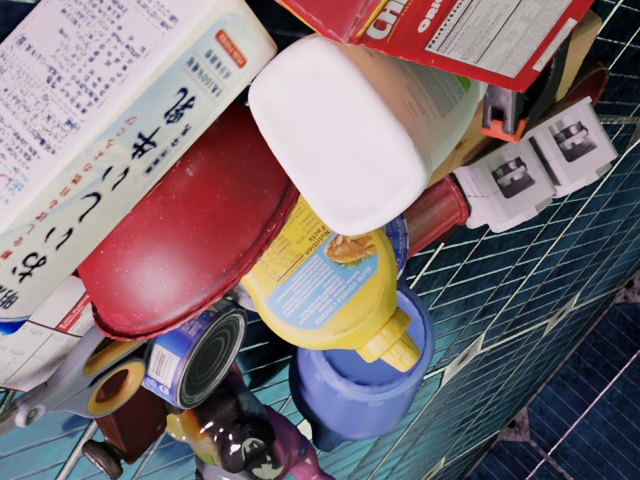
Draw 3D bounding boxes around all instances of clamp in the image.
[{"bbox_3d":[0.161,-0.150,0.746,0.120,0.039,0.171,7,104,-46],"label":"clamp"}]

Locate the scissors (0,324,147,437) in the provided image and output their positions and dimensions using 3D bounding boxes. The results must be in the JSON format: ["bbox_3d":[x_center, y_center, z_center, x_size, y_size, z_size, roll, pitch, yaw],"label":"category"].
[{"bbox_3d":[-0.173,0.111,0.664,0.201,0.016,0.096,-42,152,-30],"label":"scissors"}]

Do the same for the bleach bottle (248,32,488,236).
[{"bbox_3d":[0.053,-0.086,0.627,0.068,0.102,0.250,-35,180,29],"label":"bleach bottle"}]

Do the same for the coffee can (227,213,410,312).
[{"bbox_3d":[-0.005,0.001,0.804,0.103,0.103,0.140,-53,159,16],"label":"coffee can"}]

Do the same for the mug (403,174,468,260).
[{"bbox_3d":[0.062,-0.035,0.904,0.081,0.093,0.117,-37,135,-11],"label":"mug"}]

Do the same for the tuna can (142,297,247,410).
[{"bbox_3d":[-0.089,0.077,0.764,0.086,0.034,0.086,-50,158,-29],"label":"tuna can"}]

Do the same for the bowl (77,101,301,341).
[{"bbox_3d":[-0.085,-0.026,0.590,0.162,0.162,0.055,-46,122,-2],"label":"bowl"}]

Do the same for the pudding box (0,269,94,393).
[{"bbox_3d":[-0.180,0.044,0.637,0.090,0.039,0.113,-48,158,0],"label":"pudding box"}]

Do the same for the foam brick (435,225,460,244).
[{"bbox_3d":[0.120,-0.043,1.040,0.078,0.051,0.053,-50,159,8],"label":"foam brick"}]

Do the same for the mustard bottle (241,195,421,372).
[{"bbox_3d":[-0.008,0.013,0.690,0.096,0.191,0.058,-45,-179,-1],"label":"mustard bottle"}]

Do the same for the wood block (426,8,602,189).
[{"bbox_3d":[0.110,-0.125,0.817,0.205,0.090,0.091,-33,156,-33],"label":"wood block"}]

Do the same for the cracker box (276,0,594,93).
[{"bbox_3d":[0.018,-0.145,0.496,0.072,0.164,0.213,-57,158,19],"label":"cracker box"}]

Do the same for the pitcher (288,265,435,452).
[{"bbox_3d":[0.042,0.100,0.989,0.145,0.149,0.243,-18,166,-7],"label":"pitcher"}]
